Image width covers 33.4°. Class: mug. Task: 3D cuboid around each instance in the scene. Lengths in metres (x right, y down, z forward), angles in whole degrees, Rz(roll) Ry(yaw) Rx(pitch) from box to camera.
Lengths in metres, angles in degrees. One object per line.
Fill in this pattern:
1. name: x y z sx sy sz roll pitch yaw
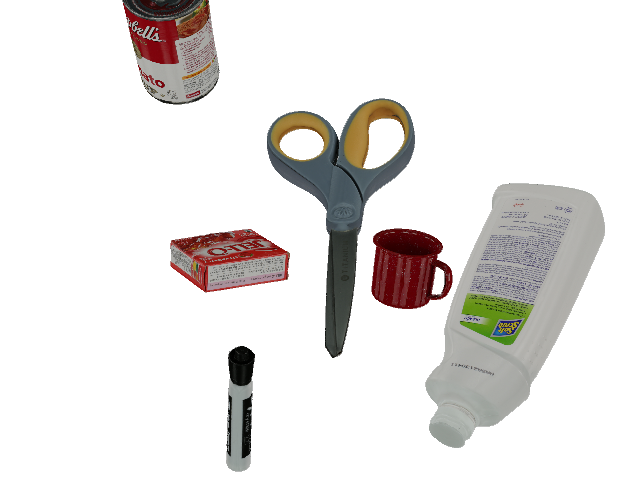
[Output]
1. mug: 0.122 0.042 1.419 0.117 0.081 0.093 18 26 27

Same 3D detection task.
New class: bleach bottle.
1. bleach bottle: 0.144 0.058 0.860 0.103 0.068 0.250 6 46 35

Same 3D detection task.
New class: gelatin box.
1. gelatin box: -0.084 0.017 0.986 0.089 0.030 0.073 -9 23 -31

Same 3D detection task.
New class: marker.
1. marker: -0.059 0.124 0.782 0.020 0.121 0.020 3 39 -3

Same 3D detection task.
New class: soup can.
1. soup can: -0.119 -0.168 0.863 0.068 0.068 0.102 0 -33 1

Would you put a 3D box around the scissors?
1. scissors: -0.003 -0.018 0.587 0.096 0.016 0.201 9 44 17
